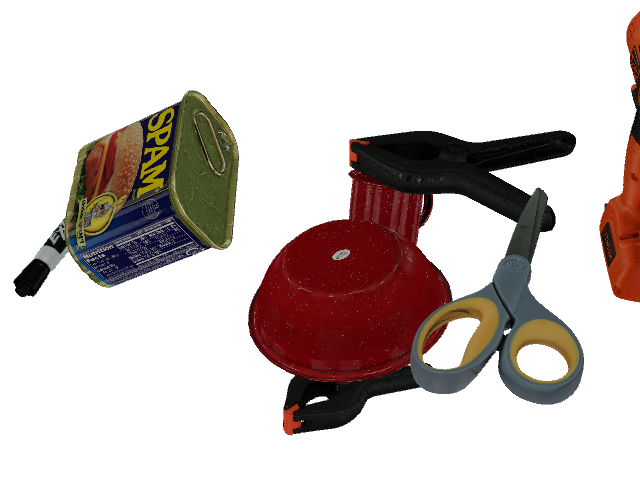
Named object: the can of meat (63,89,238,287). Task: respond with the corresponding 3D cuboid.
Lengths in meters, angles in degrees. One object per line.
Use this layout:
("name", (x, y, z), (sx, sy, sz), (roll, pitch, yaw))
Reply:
("can of meat", (-0.100, -0.029, 0.633), (0.084, 0.102, 0.057), (-21, -46, 22))

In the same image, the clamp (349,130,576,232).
("clamp", (0.131, -0.072, 0.985), (0.210, 0.036, 0.164), (13, 33, 22))

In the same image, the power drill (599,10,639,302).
("power drill", (0.240, -0.049, 0.747), (0.057, 0.188, 0.184), (4, 37, 7))

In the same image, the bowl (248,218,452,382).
("bowl", (0.020, 0.032, 0.821), (0.162, 0.055, 0.162), (-6, 38, 5))

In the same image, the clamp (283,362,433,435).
("clamp", (0.019, 0.142, 1.102), (0.171, 0.039, 0.120), (-20, 32, -33))

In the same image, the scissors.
("scissors", (0.122, 0.029, 0.596), (0.096, 0.016, 0.201), (21, 40, 28))

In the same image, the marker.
("marker", (-0.195, -0.003, 0.815), (0.020, 0.020, 0.121), (0, 44, 35))

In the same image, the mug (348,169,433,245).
("mug", (0.084, -0.036, 1.241), (0.117, 0.081, 0.093), (-8, 21, -39))
